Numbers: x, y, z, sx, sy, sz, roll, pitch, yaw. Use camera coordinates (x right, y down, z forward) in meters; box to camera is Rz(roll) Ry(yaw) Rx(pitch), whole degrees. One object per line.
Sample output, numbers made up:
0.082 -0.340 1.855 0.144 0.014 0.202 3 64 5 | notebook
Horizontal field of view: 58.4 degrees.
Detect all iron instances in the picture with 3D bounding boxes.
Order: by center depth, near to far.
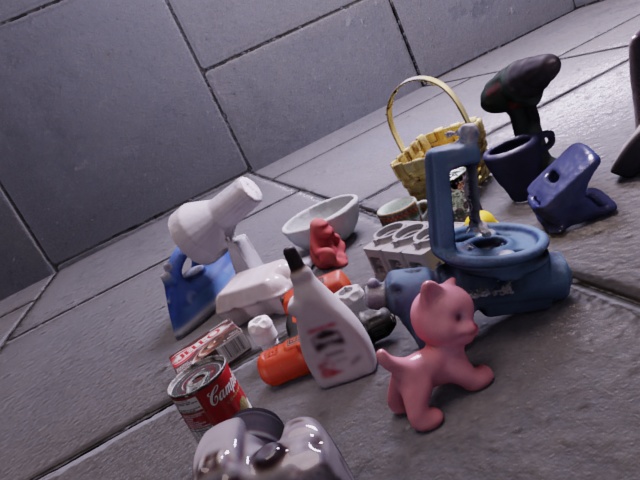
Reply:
-0.252 0.070 1.132 0.118 0.141 0.258 -19 17 21 | iron

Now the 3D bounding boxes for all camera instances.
-0.050 0.194 0.501 0.143 0.101 0.136 -24 16 4 | camera

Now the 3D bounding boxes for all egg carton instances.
-0.101 0.089 0.971 0.150 0.069 0.107 -19 17 24 | egg carton

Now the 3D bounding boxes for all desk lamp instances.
-0.149 0.001 1.062 0.203 0.214 0.118 -20 17 19 | desk lamp

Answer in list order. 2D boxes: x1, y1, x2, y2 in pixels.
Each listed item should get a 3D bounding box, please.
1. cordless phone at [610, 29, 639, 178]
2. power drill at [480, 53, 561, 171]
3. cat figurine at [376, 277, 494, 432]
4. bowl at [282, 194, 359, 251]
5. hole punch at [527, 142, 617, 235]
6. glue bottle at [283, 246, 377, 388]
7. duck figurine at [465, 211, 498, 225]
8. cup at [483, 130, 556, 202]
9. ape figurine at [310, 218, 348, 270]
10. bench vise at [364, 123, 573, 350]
0.454 -0.195 0.814 0.093 0.185 0.148 -8 23 46 | cordless phone
0.349 -0.198 0.942 0.075 0.209 0.229 -27 16 -5 | power drill
0.106 0.095 0.546 0.128 0.118 0.067 -32 17 -22 | cat figurine
0.012 -0.024 1.153 0.167 0.075 0.167 -24 16 7 | bowl
0.333 -0.072 0.780 0.101 0.091 0.108 -22 16 14 | hole punch
-0.001 0.083 0.646 0.078 0.173 0.037 -23 16 10 | glue bottle
0.212 0.006 0.725 0.077 0.086 0.104 -21 16 16 | duck figurine
0.331 -0.117 0.920 0.117 0.095 0.091 -25 16 2 | cup
0.009 0.004 1.034 0.076 0.092 0.078 -11 22 42 | ape figurine
0.138 0.005 0.594 0.207 0.220 0.121 -28 16 -9 | bench vise
